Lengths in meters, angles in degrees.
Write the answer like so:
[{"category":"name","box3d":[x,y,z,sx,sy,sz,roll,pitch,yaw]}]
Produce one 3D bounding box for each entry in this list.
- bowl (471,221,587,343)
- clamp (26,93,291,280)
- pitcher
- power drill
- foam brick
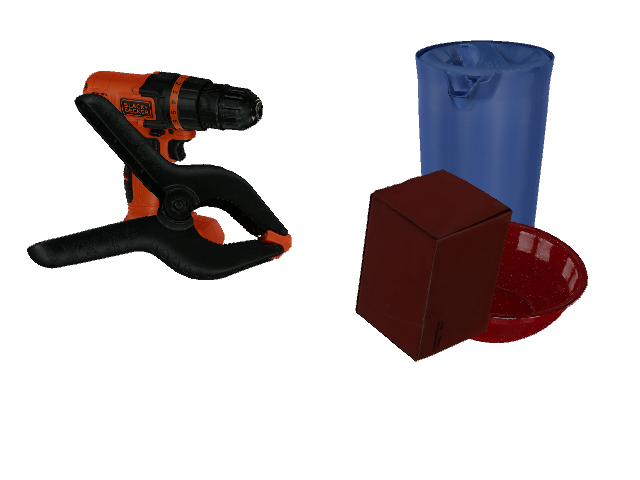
[{"category":"bowl","box3d":[0.152,0.043,0.950,0.162,0.055,0.162,2,32,-1]},{"category":"clamp","box3d":[-0.102,-0.030,0.716,0.171,0.120,0.039,10,-8,-19]},{"category":"pitcher","box3d":[0.166,-0.079,1.086,0.149,0.243,0.145,-10,25,-19]},{"category":"power drill","box3d":[-0.140,-0.076,1.059,0.185,0.188,0.057,10,30,20]},{"category":"foam brick","box3d":[0.056,0.012,0.546,0.052,0.078,0.051,-19,41,-33]}]
